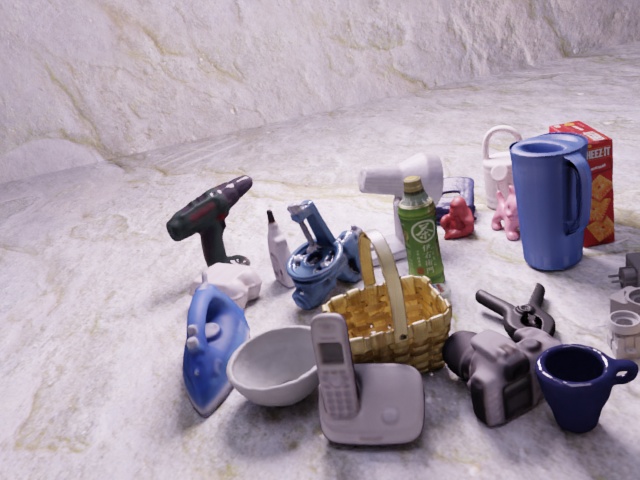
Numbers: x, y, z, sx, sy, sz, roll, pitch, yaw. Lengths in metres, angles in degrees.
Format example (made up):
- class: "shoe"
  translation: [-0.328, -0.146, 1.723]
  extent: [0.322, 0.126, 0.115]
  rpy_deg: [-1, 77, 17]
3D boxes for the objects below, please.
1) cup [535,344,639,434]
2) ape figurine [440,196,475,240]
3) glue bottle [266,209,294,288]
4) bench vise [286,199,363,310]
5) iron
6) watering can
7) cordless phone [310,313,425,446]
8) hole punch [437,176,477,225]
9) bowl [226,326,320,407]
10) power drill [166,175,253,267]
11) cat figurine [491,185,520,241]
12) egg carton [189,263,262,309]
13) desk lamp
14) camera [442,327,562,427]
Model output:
- class: "cup"
  translation: [0.333, 0.190, 0.717]
  extent: [0.117, 0.095, 0.091]
  rpy_deg: [-8, 24, 12]
- class: "ape figurine"
  translation: [0.310, -0.053, 1.279]
  extent: [0.076, 0.092, 0.077]
  rpy_deg: [-26, 27, -27]
- class: "glue bottle"
  translation: [-0.089, 0.015, 1.233]
  extent: [0.037, 0.173, 0.078]
  rpy_deg: [-23, 25, -20]
- class: "bench vise"
  translation: [0.000, 0.004, 1.152]
  extent: [0.121, 0.220, 0.208]
  rpy_deg: [0, 27, 27]
- class: "iron"
  translation: [-0.197, 0.166, 0.989]
  extent: [0.118, 0.142, 0.258]
  rpy_deg: [-12, 23, 2]
- class: "watering can"
  translation: [0.438, -0.173, 1.354]
  extent: [0.101, 0.194, 0.173]
  rpy_deg: [-11, 24, 6]
- class: "cordless phone"
  translation: [0.061, 0.181, 0.767]
  extent: [0.147, 0.185, 0.094]
  rpy_deg: [-7, 24, 15]
- class: "hole punch"
  translation: [0.319, -0.095, 1.370]
  extent: [0.108, 0.091, 0.101]
  rpy_deg: [-3, 25, 22]
- class: "bowl"
  translation: [-0.058, 0.209, 0.903]
  extent: [0.167, 0.075, 0.167]
  rpy_deg: [-11, 24, 5]
- class: "power drill"
  translation: [-0.237, -0.024, 1.352]
  extent: [0.230, 0.209, 0.075]
  rpy_deg: [-26, 27, -27]
- class: "cat figurine"
  translation: [0.416, -0.068, 1.226]
  extent: [0.067, 0.118, 0.127]
  rpy_deg: [-17, 24, -10]
- class: "egg carton"
  translation: [-0.201, 0.101, 1.229]
  extent: [0.149, 0.069, 0.107]
  rpy_deg: [3, 28, 32]
- class: "desk lamp"
  translation: [0.171, -0.074, 1.245]
  extent: [0.203, 0.214, 0.117]
  rpy_deg: [-16, 24, -6]
- class: "camera"
  translation: [0.248, 0.166, 0.808]
  extent: [0.143, 0.101, 0.136]
  rpy_deg: [-22, 25, -20]
